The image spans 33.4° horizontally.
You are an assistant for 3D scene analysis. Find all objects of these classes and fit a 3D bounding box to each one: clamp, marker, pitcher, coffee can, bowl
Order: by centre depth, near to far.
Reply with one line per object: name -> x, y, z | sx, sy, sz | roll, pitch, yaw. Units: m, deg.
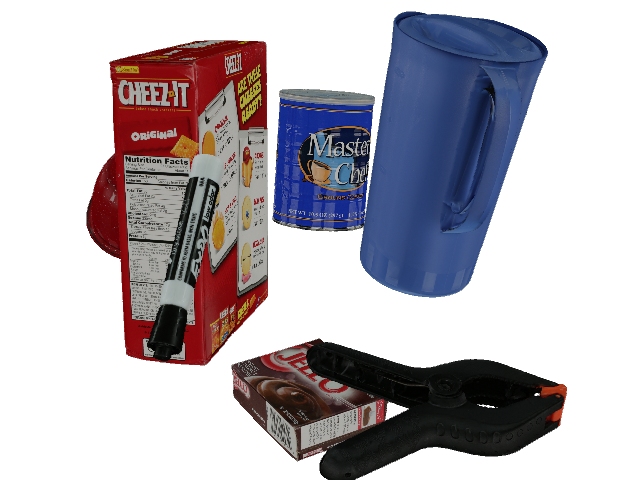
marker -> -0.074, 0.009, 0.587 | 0.020, 0.121, 0.020 | 9, -25, 4
clamp -> 0.072, 0.112, 0.677 | 0.171, 0.039, 0.120 | 3, 38, 3
pitcher -> 0.111, -0.070, 0.947 | 0.145, 0.243, 0.149 | 22, 29, 22
bowl -> -0.153, -0.054, 1.023 | 0.162, 0.162, 0.055 | 0, -43, 11
coffee can -> 0.002, -0.089, 1.153 | 0.103, 0.140, 0.103 | 4, 12, -1

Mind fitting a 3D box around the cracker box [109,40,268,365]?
cracker box -> -0.093, -0.035, 0.797 | 0.072, 0.214, 0.164 | 3, 15, 13

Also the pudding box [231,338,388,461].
pudding box -> -0.010, 0.131, 0.896 | 0.089, 0.039, 0.114 | -15, 31, -28
